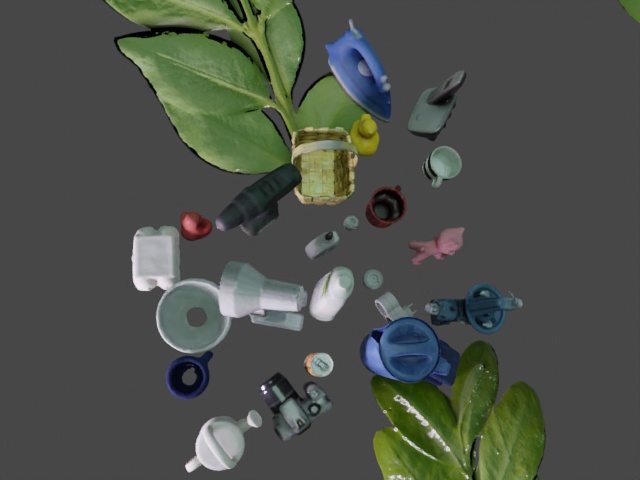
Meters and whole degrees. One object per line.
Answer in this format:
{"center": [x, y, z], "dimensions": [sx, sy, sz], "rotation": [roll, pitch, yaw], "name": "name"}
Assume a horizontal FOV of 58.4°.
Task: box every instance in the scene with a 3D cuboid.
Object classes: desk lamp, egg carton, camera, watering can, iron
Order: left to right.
{"center": [-0.376, 0.042, 1.318], "dimensions": [0.107, 0.069, 0.150], "rotation": [-3, 78, -10], "name": "egg carton"}
{"center": [-0.203, 0.422, 1.200], "dimensions": [0.101, 0.194, 0.173], "rotation": [33, 75, -1], "name": "watering can"}
{"center": [-0.119, 0.126, 1.268], "dimensions": [0.203, 0.213, 0.118], "rotation": [11, 76, -7], "name": "desk lamp"}
{"center": [-0.063, 0.359, 1.286], "dimensions": [0.143, 0.100, 0.137], "rotation": [-35, 85, -14], "name": "camera"}
{"center": [0.125, -0.435, 1.467], "dimensions": [0.119, 0.141, 0.258], "rotation": [-32, 85, -14], "name": "iron"}

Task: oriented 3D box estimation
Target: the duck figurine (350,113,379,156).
{"center": [0.120, -0.271, 1.460], "dimensions": [0.077, 0.086, 0.104], "rotation": [-6, 79, -10], "name": "duck figurine"}

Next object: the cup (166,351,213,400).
{"center": [-0.280, 0.293, 1.267], "dimensions": [0.091, 0.095, 0.118], "rotation": [42, 75, 1], "name": "cup"}

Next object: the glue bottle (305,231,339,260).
{"center": [0.012, 0.005, 1.337], "dimensions": [0.078, 0.173, 0.037], "rotation": [-25, 83, -13], "name": "glue bottle"}

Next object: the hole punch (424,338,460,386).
{"center": [0.274, 0.285, 1.362], "dimensions": [0.108, 0.091, 0.101], "rotation": [27, 75, -2], "name": "hole punch"}

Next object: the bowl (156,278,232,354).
{"center": [-0.283, 0.174, 1.303], "dimensions": [0.167, 0.074, 0.167], "rotation": [2, 78, -9], "name": "bowl"}

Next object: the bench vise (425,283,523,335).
{"center": [0.361, 0.170, 1.335], "dimensions": [0.207, 0.219, 0.121], "rotation": [-17, 81, -12], "name": "bench vise"}

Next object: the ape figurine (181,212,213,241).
{"center": [-0.294, -0.039, 1.338], "dimensions": [0.078, 0.092, 0.076], "rotation": [45, 75, 3], "name": "ape figurine"}

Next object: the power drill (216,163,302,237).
{"center": [-0.143, -0.078, 1.311], "dimensions": [0.230, 0.208, 0.075], "rotation": [-42, 87, -15], "name": "power drill"}

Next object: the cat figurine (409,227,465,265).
{"center": [0.295, 0.011, 1.411], "dimensions": [0.128, 0.117, 0.067], "rotation": [-14, 80, -12], "name": "cat figurine"}

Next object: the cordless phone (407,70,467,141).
{"center": [0.302, -0.346, 1.455], "dimensions": [0.094, 0.185, 0.148], "rotation": [24, 75, -3], "name": "cordless phone"}
